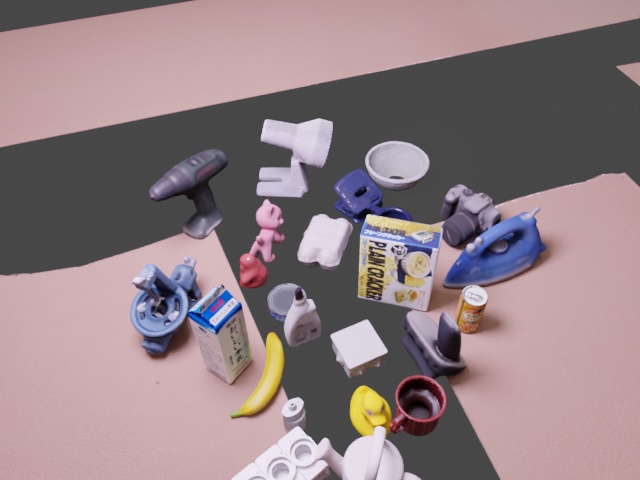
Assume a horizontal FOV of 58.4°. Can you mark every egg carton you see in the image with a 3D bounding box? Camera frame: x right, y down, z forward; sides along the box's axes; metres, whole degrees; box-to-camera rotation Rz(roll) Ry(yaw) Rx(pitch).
[{"bbox_3d":[0.012,0.005,1.359,0.107,0.069,0.150,12,50,12],"label":"egg carton"}]

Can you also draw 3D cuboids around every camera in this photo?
[{"bbox_3d":[0.345,-0.058,1.386,0.137,0.101,0.142,-34,56,-25],"label":"camera"}]

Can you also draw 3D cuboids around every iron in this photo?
[{"bbox_3d":[0.392,0.014,1.293,0.259,0.141,0.118,-24,52,-18],"label":"iron"}]

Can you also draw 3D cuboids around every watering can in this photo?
[{"bbox_3d":[0.079,0.377,0.942,0.173,0.194,0.101,-4,48,-2],"label":"watering can"}]

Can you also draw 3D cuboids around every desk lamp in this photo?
[{"bbox_3d":[-0.067,-0.214,1.460,0.203,0.214,0.118,1,48,2],"label":"desk lamp"}]

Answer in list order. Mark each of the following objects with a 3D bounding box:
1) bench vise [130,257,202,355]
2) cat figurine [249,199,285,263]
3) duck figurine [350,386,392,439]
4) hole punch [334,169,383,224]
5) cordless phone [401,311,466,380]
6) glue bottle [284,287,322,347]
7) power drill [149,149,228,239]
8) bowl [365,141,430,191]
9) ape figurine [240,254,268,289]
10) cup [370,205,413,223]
[{"bbox_3d":[-0.329,0.101,1.182,0.121,0.220,0.207,-1,48,1],"label":"bench vise"},{"bbox_3d":[-0.126,-0.030,1.362,0.067,0.118,0.128,11,50,12],"label":"cat figurine"},{"bbox_3d":[0.096,0.314,1.071,0.077,0.086,0.104,-15,50,-11],"label":"duck figurine"},{"bbox_3d":[0.100,-0.113,1.447,0.109,0.091,0.100,-36,57,-27],"label":"hole punch"},{"bbox_3d":[0.229,0.177,1.123,0.094,0.185,0.147,-24,52,-18],"label":"cordless phone"},{"bbox_3d":[-0.037,0.151,1.161,0.078,0.173,0.037,-18,50,-14],"label":"glue bottle"},{"bbox_3d":[-0.302,-0.106,1.373,0.075,0.208,0.230,23,53,21],"label":"power drill"},{"bbox_3d":[0.202,-0.183,1.518,0.167,0.075,0.167,-1,48,1],"label":"bowl"},{"bbox_3d":[-0.158,0.064,1.296,0.076,0.092,0.078,18,51,17],"label":"ape figurine"},{"bbox_3d":[0.161,-0.024,1.363,0.092,0.095,0.117,-35,56,-26],"label":"cup"}]
